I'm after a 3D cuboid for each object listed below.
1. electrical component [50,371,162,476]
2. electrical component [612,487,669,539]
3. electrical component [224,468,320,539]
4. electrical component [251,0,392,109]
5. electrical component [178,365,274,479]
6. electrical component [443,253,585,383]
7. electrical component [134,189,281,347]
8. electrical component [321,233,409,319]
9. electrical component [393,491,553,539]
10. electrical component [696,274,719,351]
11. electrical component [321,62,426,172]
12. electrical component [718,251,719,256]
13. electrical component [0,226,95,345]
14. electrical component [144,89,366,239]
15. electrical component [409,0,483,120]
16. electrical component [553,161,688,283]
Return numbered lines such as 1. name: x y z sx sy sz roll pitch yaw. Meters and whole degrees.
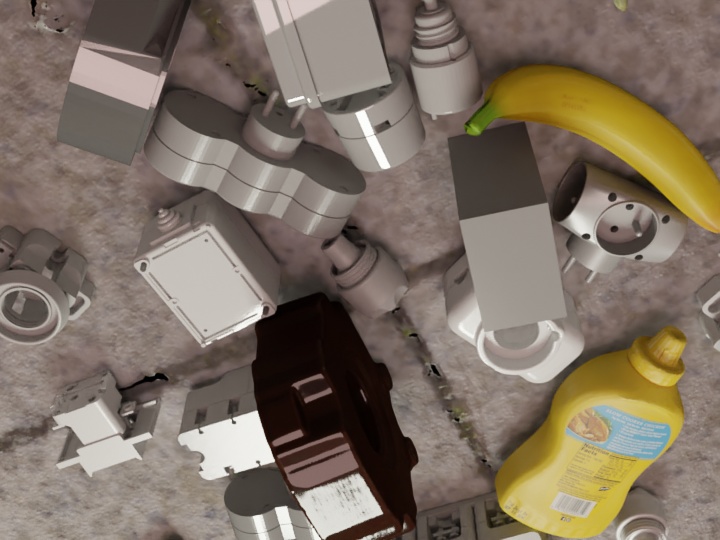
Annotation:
1. electrical component: -0.196 0.114 0.811 0.081 0.042 0.063 -20 120 12
2. electrical component: 0.227 0.210 0.864 0.043 0.062 0.043 0 124 0
3. electrical component: -0.039 0.170 0.843 0.138 0.052 0.073 -7 124 5
4. electrical component: -0.022 -0.147 0.593 0.057 0.113 0.078 -14 123 6
5. electrical component: -0.082 0.109 0.799 0.089 0.055 0.050 -18 122 12
6. electrical component: 0.107 0.033 0.746 0.095 0.059 0.053 33 118 -20
7. electrical component: -0.103 -0.009 0.716 0.062 0.061 0.096 -26 120 16
8. electrical component: 0.000 0.000 0.734 0.043 0.043 0.062 -36 116 21
9. electrical component: 0.084 0.246 0.888 0.150 0.061 0.089 -18 122 12
10. electrical component: 0.278 0.045 0.756 0.078 0.057 0.058 32 118 -20
11. electrical component: 0.010 -0.094 0.665 0.055 0.055 0.047 -19 126 12
12. electrical component: 0.280 -0.023 0.718 0.079 0.043 0.077 -7 124 5
13. electrical component: -0.224 0.014 0.735 0.078 0.057 0.058 39 116 -23
14. electrical component: -0.058 -0.079 0.675 0.138 0.052 0.073 22 121 -14
15. electrical component: 0.049 -0.130 0.648 0.040 0.040 0.078 -11 123 8
16. electrical component: 0.164 -0.024 0.717 0.077 0.044 0.079 21 122 -13
